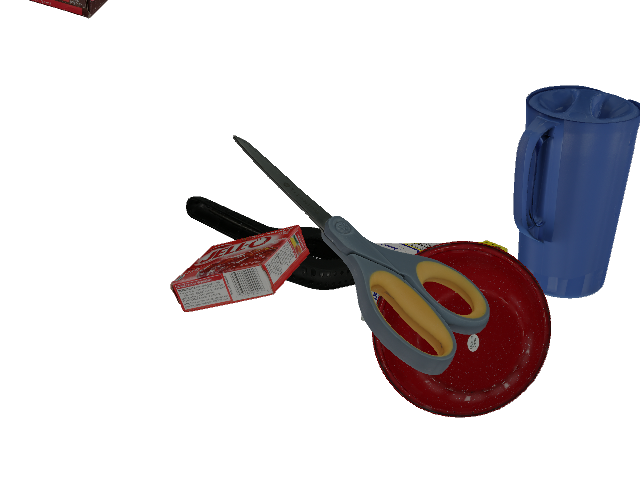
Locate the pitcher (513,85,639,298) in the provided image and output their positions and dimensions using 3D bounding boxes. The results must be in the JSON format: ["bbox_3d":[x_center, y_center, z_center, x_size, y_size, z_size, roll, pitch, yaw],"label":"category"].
[{"bbox_3d":[0.295,-0.054,1.281,0.149,0.243,0.145,2,26,1],"label":"pitcher"}]

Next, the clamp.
[{"bbox_3d":[-0.041,0.018,1.090,0.210,0.036,0.164,11,30,-7],"label":"clamp"}]

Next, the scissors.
[{"bbox_3d":[0.030,-0.001,0.658,0.096,0.202,0.016,-7,-40,-38],"label":"scissors"}]

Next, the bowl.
[{"bbox_3d":[0.127,0.083,0.933,0.162,0.162,0.055,0,6,-1],"label":"bowl"}]

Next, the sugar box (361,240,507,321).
[{"bbox_3d":[0.134,0.050,1.244,0.175,0.093,0.048,-3,14,-34],"label":"sugar box"}]

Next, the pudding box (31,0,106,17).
[{"bbox_3d":[-0.193,-0.218,0.808,0.090,0.039,0.113,18,38,4],"label":"pudding box"}]

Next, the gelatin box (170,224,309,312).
[{"bbox_3d":[-0.063,0.022,0.844,0.089,0.030,0.073,-13,18,29],"label":"gelatin box"}]
